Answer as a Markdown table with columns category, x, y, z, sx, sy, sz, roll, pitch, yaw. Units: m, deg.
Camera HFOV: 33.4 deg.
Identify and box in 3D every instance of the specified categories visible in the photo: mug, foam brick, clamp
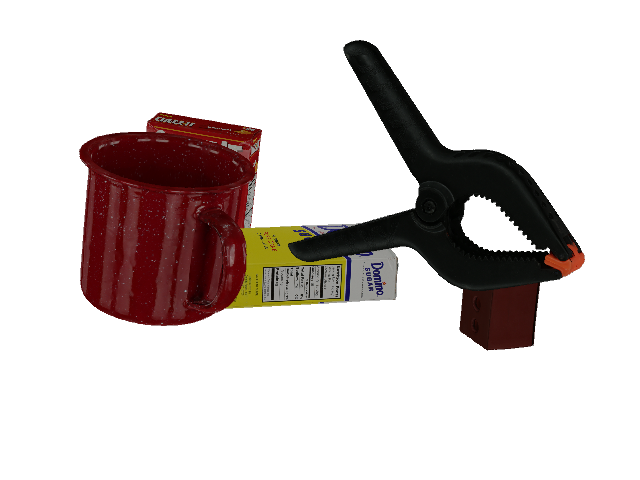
| category | x | y | z | sx | sy | sz | roll | pitch | yaw |
| --- | --- | --- | --- | --- | --- | --- | --- | --- | --- |
| mug | -0.079 | -0.002 | 0.572 | 0.093 | 0.081 | 0.117 | -11 | 30 | -43 |
| foam brick | 0.164 | 0.055 | 0.979 | 0.051 | 0.078 | 0.053 | -6 | 19 | -23 |
| clamp | 0.078 | -0.036 | 0.712 | 0.210 | 0.165 | 0.036 | 20 | 21 | 28 |

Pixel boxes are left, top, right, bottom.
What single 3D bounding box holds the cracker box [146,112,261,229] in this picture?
| category | x | y | z | sx | sy | sz | roll | pitch | yaw |
| --- | --- | --- | --- | --- | --- | --- | --- | --- | --- |
| cracker box | -0.185 | -0.072 | 1.613 | 0.164 | 0.214 | 0.072 | 10 | 20 | 6 |

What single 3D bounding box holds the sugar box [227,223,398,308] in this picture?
| category | x | y | z | sx | sy | sz | roll | pitch | yaw |
| --- | --- | --- | --- | --- | --- | --- | --- | --- | --- |
| sugar box | -0.032 | 0.020 | 0.892 | 0.176 | 0.048 | 0.093 | -5 | 20 | -13 |
